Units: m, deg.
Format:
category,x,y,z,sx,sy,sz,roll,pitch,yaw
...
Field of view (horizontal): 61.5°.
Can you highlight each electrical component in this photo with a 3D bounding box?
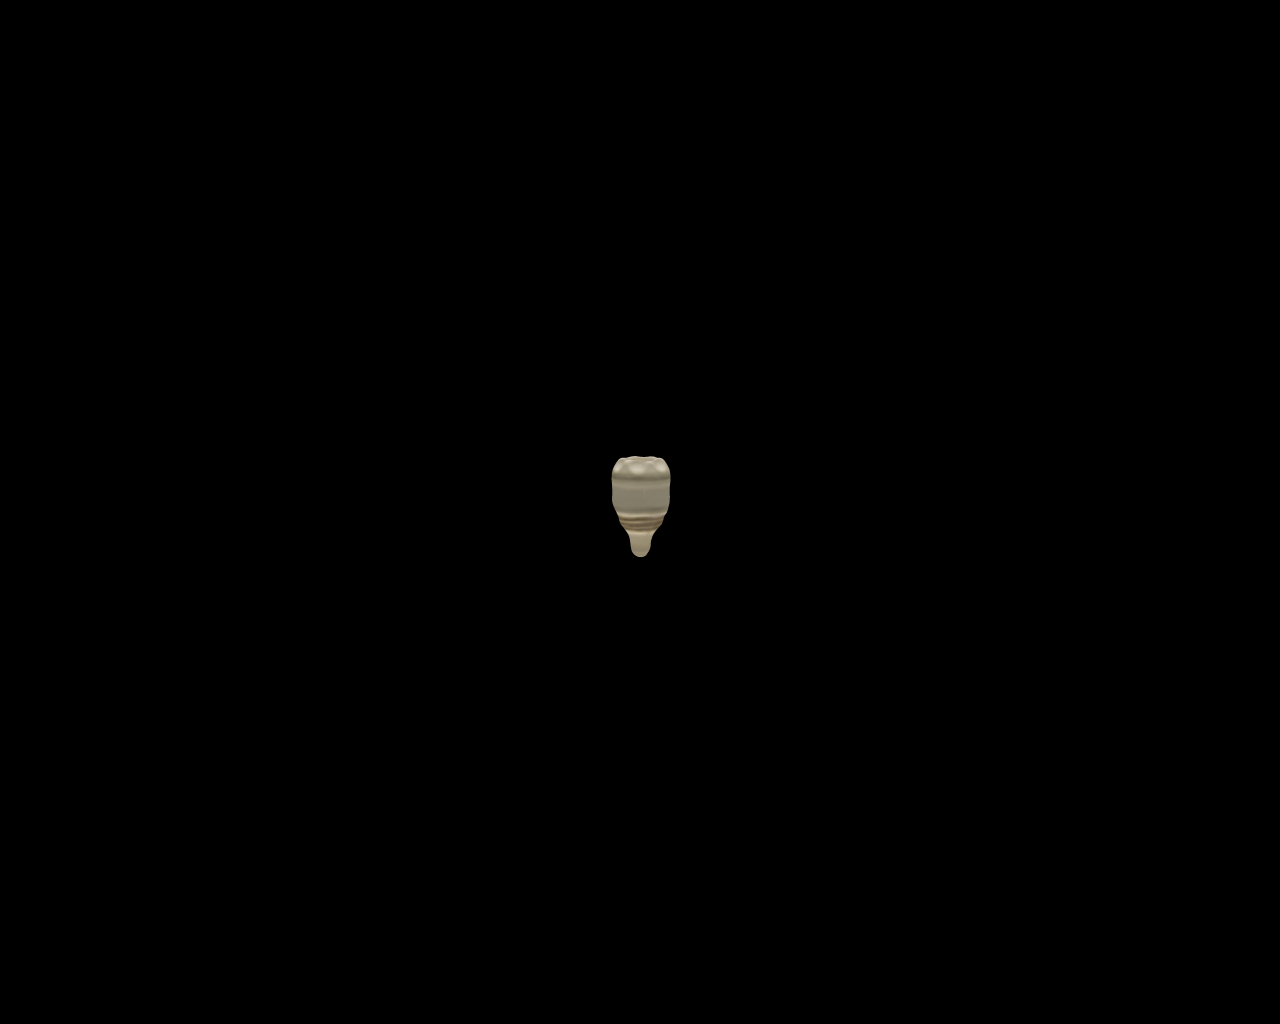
category,x,y,z,sx,sy,sz,roll,pitch,yaw
electrical component,0.001,-0.003,0.650,0.035,0.061,0.035,0,8,0
